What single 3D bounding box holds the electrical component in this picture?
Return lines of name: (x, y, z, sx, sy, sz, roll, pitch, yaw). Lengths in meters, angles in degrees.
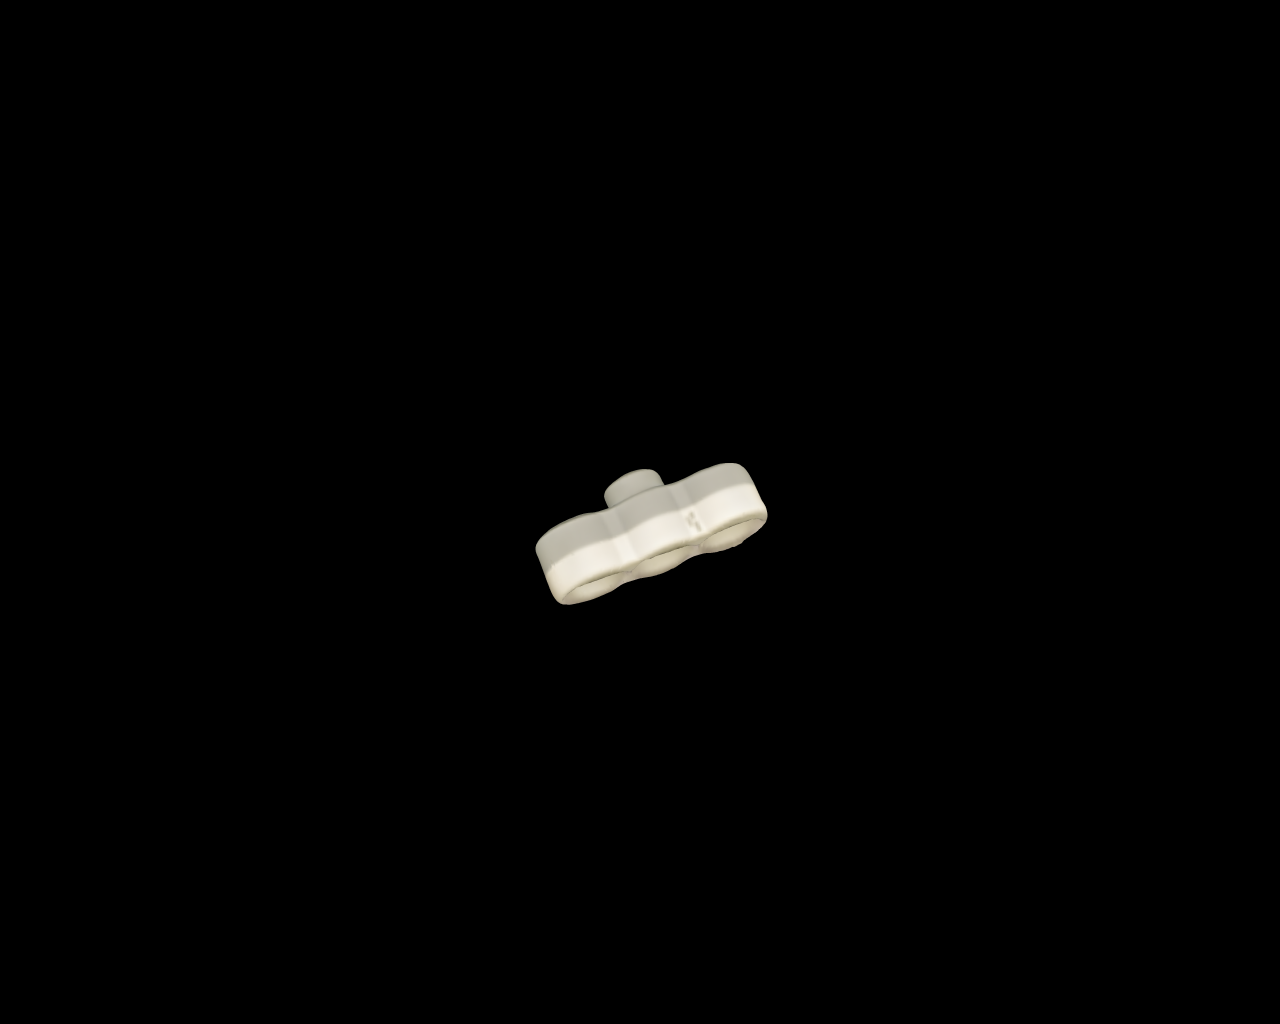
electrical component: (0.001, -0.003, 0.650, 0.138, 0.074, 0.052, -21, -18, -7)
